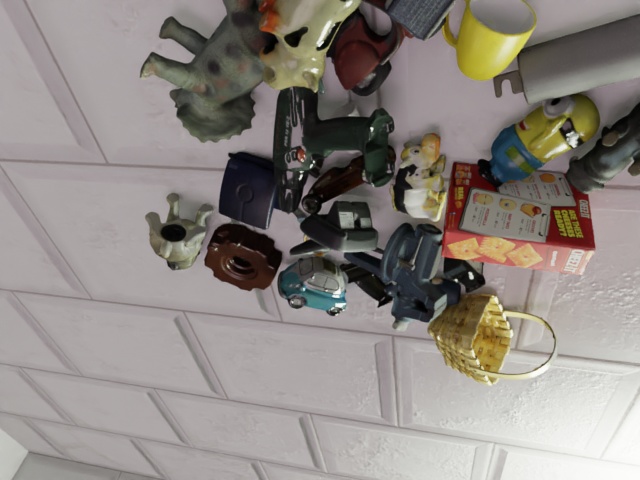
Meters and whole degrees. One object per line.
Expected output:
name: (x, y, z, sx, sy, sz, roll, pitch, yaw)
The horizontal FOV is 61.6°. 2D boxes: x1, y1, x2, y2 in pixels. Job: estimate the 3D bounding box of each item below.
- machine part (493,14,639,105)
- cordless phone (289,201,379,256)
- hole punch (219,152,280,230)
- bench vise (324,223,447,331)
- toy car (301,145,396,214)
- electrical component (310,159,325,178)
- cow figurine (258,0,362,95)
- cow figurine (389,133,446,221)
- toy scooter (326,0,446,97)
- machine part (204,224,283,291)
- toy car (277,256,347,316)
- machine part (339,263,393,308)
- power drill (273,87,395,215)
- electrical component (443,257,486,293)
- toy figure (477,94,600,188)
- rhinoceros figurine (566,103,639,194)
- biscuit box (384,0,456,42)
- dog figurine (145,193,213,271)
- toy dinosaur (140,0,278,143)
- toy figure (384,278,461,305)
machine part: (0.351, -0.236, 0.700, 0.243, 0.079, 0.079, -9, 132, 28)
cordless phone: (-0.002, -0.002, 0.966, 0.184, 0.088, 0.146, -18, 172, 35)
hole punch: (-0.126, -0.091, 1.001, 0.142, 0.092, 0.115, 21, 136, 16)
bench vise: (0.135, 0.054, 1.039, 0.241, 0.129, 0.223, 24, 126, 28)
toy car: (0.044, -0.108, 0.933, 0.202, 0.089, 0.053, -22, 114, 38)
electrical component: (-0.034, -0.154, 0.946, 0.102, 0.045, 0.078, 29, 166, -8)
cow figurine: (-0.014, -0.275, 0.696, 0.127, 0.085, 0.195, 23, 132, -27)
cow figurine: (0.163, -0.110, 0.910, 0.098, 0.068, 0.167, 7, 137, 20)
toy scooter: (0.068, -0.292, 0.739, 0.135, 0.075, 0.184, 37, 132, -19)
machine part: (-0.172, 0.044, 1.195, 0.179, 0.056, 0.179, 10, 139, 8)
toy car: (-0.005, 0.091, 1.157, 0.162, 0.109, 0.102, 18, 122, -13)
machine part: (0.111, 0.090, 1.161, 0.084, 0.039, 0.138, -26, 121, 32)
power drill: (0.014, -0.135, 0.841, 0.208, 0.086, 0.231, 17, 118, 38)
electrical component: (0.264, 0.038, 1.025, 0.119, 0.075, 0.048, 34, 135, -24)
toy figure: (0.324, -0.148, 0.803, 0.089, 0.082, 0.180, 19, 135, -30)
rhinoceros figurine: (0.431, -0.142, 0.758, 0.073, 0.112, 0.190, 38, 125, 1)
biscuit box: (0.161, -0.337, 0.624, 0.063, 0.059, 0.202, 32, 118, -16)
dog figurine: (-0.304, 0.024, 1.138, 0.121, 0.172, 0.190, 25, 132, 7)
toy dinosaur: (-0.121, -0.286, 0.785, 0.192, 0.131, 0.405, 29, 134, -32)
toy figure: (0.215, 0.106, 1.126, 0.155, 0.058, 0.064, 6, 97, 19)
